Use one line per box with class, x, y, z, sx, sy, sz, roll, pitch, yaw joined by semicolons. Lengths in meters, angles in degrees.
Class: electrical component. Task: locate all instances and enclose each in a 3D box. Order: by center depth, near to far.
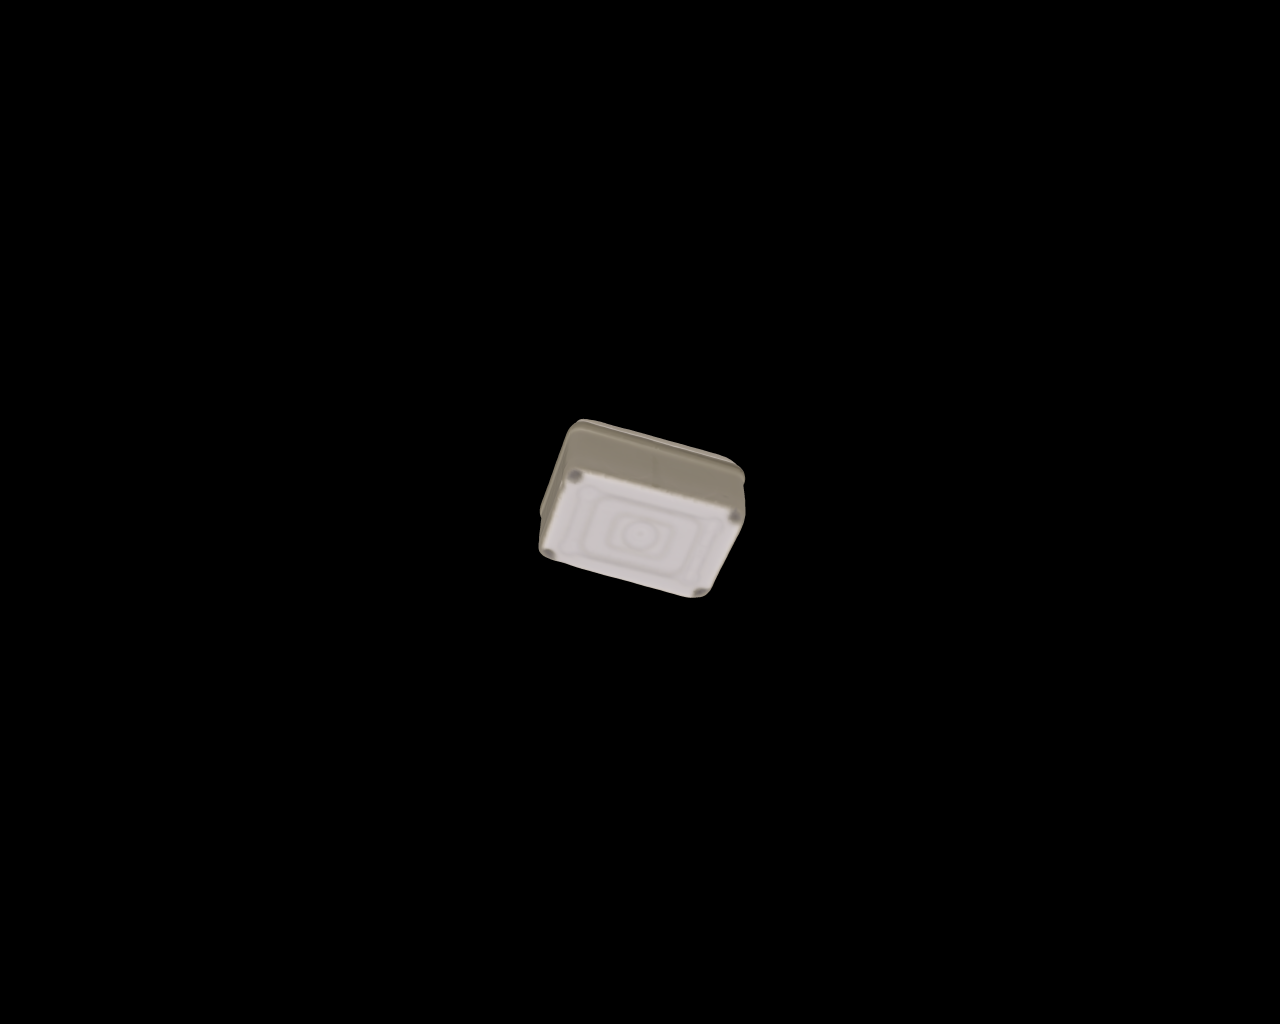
electrical component;0.001;-0.003;0.650;0.113;0.078;0.057;15;36;-11
